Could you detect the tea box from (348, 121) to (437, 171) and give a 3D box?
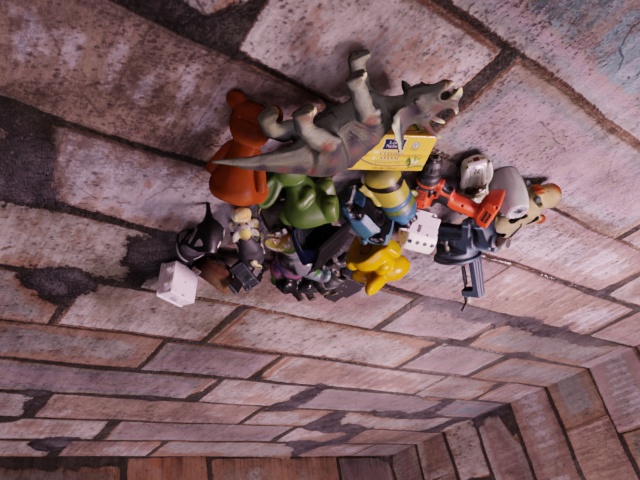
[{"bbox_3d":[0.131,-0.192,1.055,0.170,0.068,0.098,-1,144,-13],"label":"tea box"}]

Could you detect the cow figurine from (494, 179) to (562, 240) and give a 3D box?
[{"bbox_3d":[0.500,-0.077,1.323,0.195,0.085,0.127,-35,146,32],"label":"cow figurine"}]

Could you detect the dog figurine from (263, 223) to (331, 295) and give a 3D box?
[{"bbox_3d":[-0.084,0.033,1.291,0.192,0.108,0.219,-26,139,25],"label":"dog figurine"}]

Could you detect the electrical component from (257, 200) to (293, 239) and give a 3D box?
[{"bbox_3d":[-0.097,-0.048,1.174,0.078,0.102,0.045,-21,177,-18],"label":"electrical component"}]

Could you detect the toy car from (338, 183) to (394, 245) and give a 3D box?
[{"bbox_3d":[0.092,-0.053,1.220,0.103,0.109,0.161,-13,143,41],"label":"toy car"}]

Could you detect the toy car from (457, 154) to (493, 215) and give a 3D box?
[{"bbox_3d":[0.353,-0.121,1.234,0.074,0.056,0.201,-13,146,3],"label":"toy car"}]

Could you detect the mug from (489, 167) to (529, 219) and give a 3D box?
[{"bbox_3d":[0.435,-0.097,1.250,0.081,0.107,0.109,-2,143,-12],"label":"mug"}]

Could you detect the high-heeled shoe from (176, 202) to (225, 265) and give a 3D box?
[{"bbox_3d":[-0.266,0.028,1.187,0.086,0.145,0.248,6,141,-23],"label":"high-heeled shoe"}]

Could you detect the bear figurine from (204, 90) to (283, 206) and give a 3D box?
[{"bbox_3d":[-0.137,-0.165,0.986,0.120,0.132,0.195,17,101,1],"label":"bear figurine"}]

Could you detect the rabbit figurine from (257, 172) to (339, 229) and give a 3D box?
[{"bbox_3d":[-0.051,-0.117,1.100,0.159,0.121,0.170,-11,128,13],"label":"rabbit figurine"}]

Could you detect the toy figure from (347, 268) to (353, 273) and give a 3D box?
[{"bbox_3d":[0.143,0.047,1.420,0.155,0.057,0.064,-16,-177,4],"label":"toy figure"}]

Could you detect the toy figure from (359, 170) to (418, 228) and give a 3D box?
[{"bbox_3d":[0.159,-0.101,1.157,0.089,0.082,0.180,-5,135,41],"label":"toy figure"}]

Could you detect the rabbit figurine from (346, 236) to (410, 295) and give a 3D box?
[{"bbox_3d":[0.155,0.060,1.332,0.173,0.122,0.162,27,104,-42],"label":"rabbit figurine"}]

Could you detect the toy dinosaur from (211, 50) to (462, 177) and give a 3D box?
[{"bbox_3d":[0.033,-0.178,0.916,0.405,0.131,0.192,-29,124,5],"label":"toy dinosaur"}]

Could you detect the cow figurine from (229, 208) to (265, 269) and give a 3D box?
[{"bbox_3d":[-0.166,0.000,1.217,0.068,0.098,0.167,-13,151,-1],"label":"cow figurine"}]

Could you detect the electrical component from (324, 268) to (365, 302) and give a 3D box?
[{"bbox_3d":[0.055,0.118,1.494,0.115,0.058,0.134,-31,141,29],"label":"electrical component"}]

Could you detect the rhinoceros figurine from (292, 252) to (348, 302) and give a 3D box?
[{"bbox_3d":[0.005,0.094,1.404,0.190,0.112,0.073,-28,159,31],"label":"rhinoceros figurine"}]

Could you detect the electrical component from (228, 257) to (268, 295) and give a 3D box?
[{"bbox_3d":[-0.180,0.081,1.301,0.048,0.119,0.074,-32,101,23],"label":"electrical component"}]

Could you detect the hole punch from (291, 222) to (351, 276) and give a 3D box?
[{"bbox_3d":[-0.002,-0.004,1.195,0.142,0.092,0.115,-45,162,-30],"label":"hole punch"}]

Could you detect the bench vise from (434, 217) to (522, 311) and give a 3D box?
[{"bbox_3d":[0.376,0.048,1.331,0.224,0.240,0.129,2,-159,38],"label":"bench vise"}]
